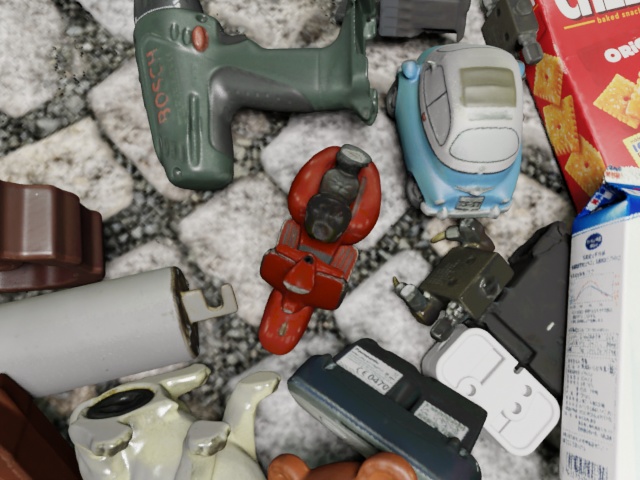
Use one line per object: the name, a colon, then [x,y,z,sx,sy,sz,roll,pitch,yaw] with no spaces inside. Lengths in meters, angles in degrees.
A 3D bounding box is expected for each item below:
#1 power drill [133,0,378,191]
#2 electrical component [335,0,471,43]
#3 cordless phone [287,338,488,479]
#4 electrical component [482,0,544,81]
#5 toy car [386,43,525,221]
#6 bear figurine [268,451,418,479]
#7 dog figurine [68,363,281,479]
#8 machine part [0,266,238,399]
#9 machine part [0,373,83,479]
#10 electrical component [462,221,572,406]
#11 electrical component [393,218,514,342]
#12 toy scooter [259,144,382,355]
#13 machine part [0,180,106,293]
power drill: [-0.056,-0.161,0.441,0.207,0.086,0.232,-3,84,6]
electrical component: [0.075,-0.217,0.476,0.119,0.047,0.075,13,50,13]
cordless phone: [0.032,0.182,0.402,0.147,0.089,0.184,28,117,27]
electrical component: [0.171,-0.192,0.483,0.021,0.063,0.094,-14,80,-6]
toy car: [0.117,-0.102,0.438,0.109,0.103,0.161,1,69,-3]
bear figurine: [0.025,0.227,0.303,0.120,0.132,0.195,-13,107,32]
dog figurine: [-0.095,0.202,0.392,0.173,0.121,0.190,-1,101,32]
machine part: [-0.184,0.074,0.410,0.243,0.079,0.079,-13,81,-7]
machine part: [-0.257,0.199,0.335,0.201,0.087,0.200,-30,112,-13]
electrical component: [0.204,0.069,0.444,0.134,0.058,0.115,41,82,4]
electrical component: [0.108,0.029,0.442,0.102,0.078,0.045,-45,105,-7]
toy scooter: [-0.001,-0.001,0.404,0.075,0.135,0.184,22,79,2]
machine part: [-0.242,0.001,0.374,0.179,0.179,0.056,-3,77,-4]
